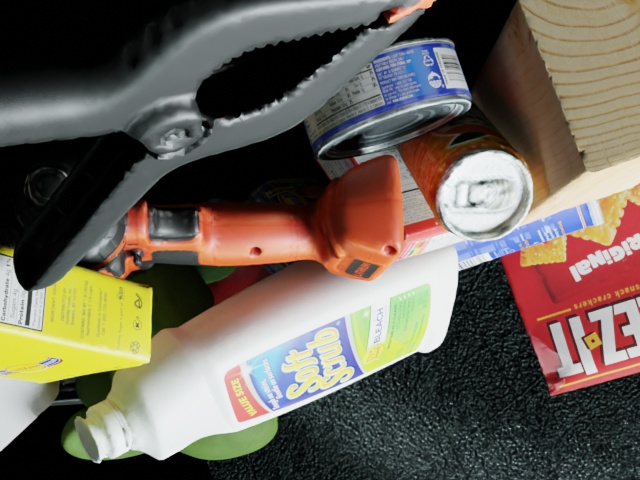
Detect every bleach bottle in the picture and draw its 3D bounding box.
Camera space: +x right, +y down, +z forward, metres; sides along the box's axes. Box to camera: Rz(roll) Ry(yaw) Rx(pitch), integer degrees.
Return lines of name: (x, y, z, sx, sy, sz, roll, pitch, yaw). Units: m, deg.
bleach bottle: (-0.029, 0.069, 0.644, 0.250, 0.068, 0.103, -25, 141, -31)

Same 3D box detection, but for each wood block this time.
wood block: (0.146, -0.074, 0.580, 0.090, 0.091, 0.206, -19, 174, -1)

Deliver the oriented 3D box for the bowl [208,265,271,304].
bowl: (-0.081, 0.051, 0.870, 0.162, 0.055, 0.162, -52, 180, 0)

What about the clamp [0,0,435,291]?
clamp: (-0.064, -0.050, 0.365, 0.210, 0.036, 0.164, -27, 159, 12)

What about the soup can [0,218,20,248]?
soup can: (-0.205, 0.031, 0.579, 0.102, 0.068, 0.069, -15, 173, -28)

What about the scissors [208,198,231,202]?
scissors: (-0.035, -0.025, 0.815, 0.096, 0.016, 0.202, -15, 174, -4)

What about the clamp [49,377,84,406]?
clamp: (-0.166, 0.125, 0.919, 0.120, 0.039, 0.171, -22, 148, 28)

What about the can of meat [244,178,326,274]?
can of meat: (-0.005, 0.001, 0.760, 0.057, 0.084, 0.101, -55, 159, 19)

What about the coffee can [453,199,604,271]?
coffee can: (0.116, -0.037, 0.756, 0.140, 0.103, 0.102, -20, 174, 13)

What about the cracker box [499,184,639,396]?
cracker box: (0.222, -0.006, 0.821, 0.164, 0.214, 0.072, -21, 174, 28)

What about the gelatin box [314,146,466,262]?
gelatin box: (0.049, -0.033, 0.657, 0.073, 0.089, 0.030, -15, 150, -39)

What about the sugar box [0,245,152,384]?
sugar box: (-0.171, 0.029, 0.480, 0.094, 0.048, 0.175, -16, 159, 39)

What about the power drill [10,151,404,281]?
power drill: (-0.055, -0.011, 0.546, 0.187, 0.057, 0.184, -1, 172, -5)

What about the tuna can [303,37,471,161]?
tuna can: (0.032, -0.070, 0.541, 0.086, 0.034, 0.086, -18, 174, -2)
